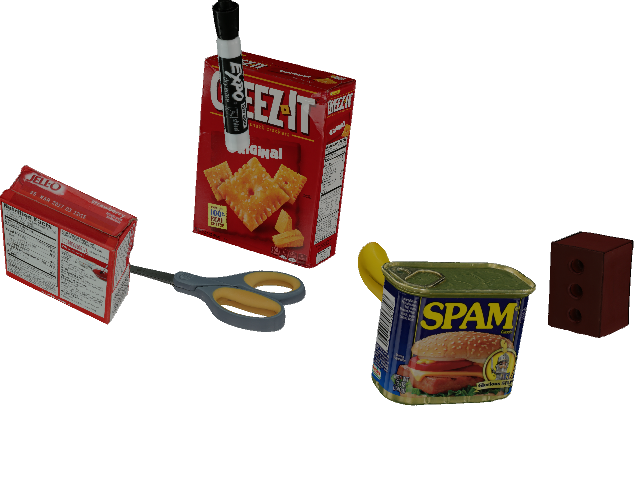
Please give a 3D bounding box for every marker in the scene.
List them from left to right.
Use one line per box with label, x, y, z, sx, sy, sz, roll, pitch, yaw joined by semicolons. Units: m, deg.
marker;-0.064;-0.120;0.774;0.020;0.121;0.020;-1;39;1

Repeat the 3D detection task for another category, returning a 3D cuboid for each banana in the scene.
banana;0.086;0.049;1.179;0.069;0.037;0.198;3;21;-35

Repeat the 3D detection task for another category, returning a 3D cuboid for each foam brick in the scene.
foam brick;0.230;0.037;0.912;0.053;0.078;0.051;12;21;42

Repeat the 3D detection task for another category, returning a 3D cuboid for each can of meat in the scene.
can of meat;0.088;0.063;0.726;0.102;0.084;0.057;1;17;-19

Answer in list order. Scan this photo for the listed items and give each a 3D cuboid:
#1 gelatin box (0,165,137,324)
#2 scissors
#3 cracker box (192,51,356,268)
gelatin box;-0.150;0.004;0.635;0.073;0.030;0.089;25;-36;4
scissors;-0.098;0.033;0.928;0.202;0.016;0.096;22;31;37
cracker box;-0.057;-0.092;1.211;0.164;0.214;0.072;18;26;24
